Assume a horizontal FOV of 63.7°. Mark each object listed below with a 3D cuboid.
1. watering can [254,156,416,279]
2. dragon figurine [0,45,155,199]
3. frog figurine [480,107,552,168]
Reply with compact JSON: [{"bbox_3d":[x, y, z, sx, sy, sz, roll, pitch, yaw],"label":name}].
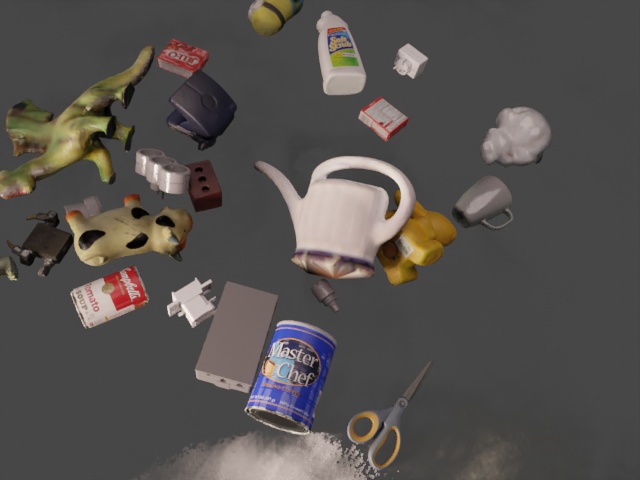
[{"bbox_3d":[0.003,-0.047,0.939,0.348,0.103,0.226,7,77,31],"label":"watering can"},{"bbox_3d":[-0.477,-0.235,0.975,0.243,0.119,0.420,6,57,1],"label":"dragon figurine"},{"bbox_3d":[0.426,-0.227,1.140,0.160,0.121,0.138,-9,81,-29],"label":"frog figurine"}]
